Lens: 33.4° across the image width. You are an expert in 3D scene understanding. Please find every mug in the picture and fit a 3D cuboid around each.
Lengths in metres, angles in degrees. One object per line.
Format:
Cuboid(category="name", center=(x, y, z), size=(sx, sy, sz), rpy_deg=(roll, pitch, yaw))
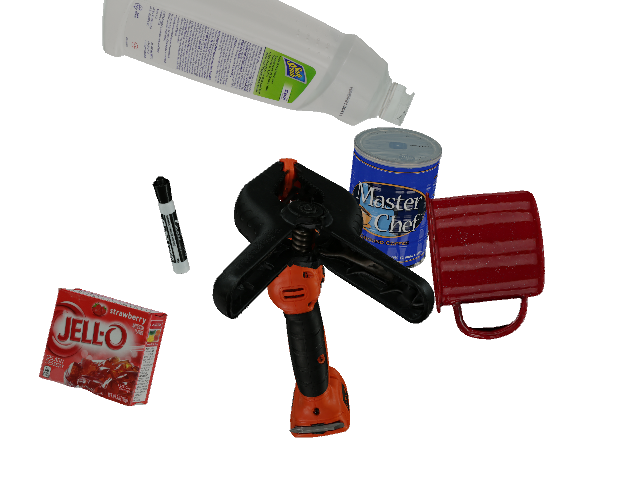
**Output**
Cuboid(category="mug", center=(0.126, 0.017, 0.812), size=(0.081, 0.117, 0.093), rpy_deg=(-6, -18, 5))

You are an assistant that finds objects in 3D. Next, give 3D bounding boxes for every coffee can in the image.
Cuboid(category="coffee can", center=(0.083, -0.050, 1.264), size=(0.103, 0.140, 0.103), rpy_deg=(4, 28, -3))

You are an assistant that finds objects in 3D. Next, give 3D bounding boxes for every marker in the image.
Cuboid(category="marker", center=(-0.168, -0.017, 1.198), size=(0.020, 0.121, 0.020), rpy_deg=(-7, 31, 4))

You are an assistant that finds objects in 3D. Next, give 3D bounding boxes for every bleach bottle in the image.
Cuboid(category="bleach bottle", center=(-0.047, -0.149, 0.857), size=(0.251, 0.068, 0.103), rpy_deg=(23, -31, 0))

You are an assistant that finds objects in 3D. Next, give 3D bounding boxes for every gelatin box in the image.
Cuboid(category="gelatin box", center=(-0.170, 0.081, 0.829), size=(0.089, 0.073, 0.030), rpy_deg=(14, 1, 22))

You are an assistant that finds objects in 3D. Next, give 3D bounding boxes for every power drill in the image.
Cuboid(category="power drill", center=(-0.014, 0.075, 1.008), size=(0.057, 0.187, 0.184), rpy_deg=(-9, 20, 5))

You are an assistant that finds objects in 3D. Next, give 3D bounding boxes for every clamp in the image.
Cuboid(category="clamp", center=(-0.018, -0.001, 0.626), size=(0.120, 0.039, 0.172), rpy_deg=(4, 25, -23))
